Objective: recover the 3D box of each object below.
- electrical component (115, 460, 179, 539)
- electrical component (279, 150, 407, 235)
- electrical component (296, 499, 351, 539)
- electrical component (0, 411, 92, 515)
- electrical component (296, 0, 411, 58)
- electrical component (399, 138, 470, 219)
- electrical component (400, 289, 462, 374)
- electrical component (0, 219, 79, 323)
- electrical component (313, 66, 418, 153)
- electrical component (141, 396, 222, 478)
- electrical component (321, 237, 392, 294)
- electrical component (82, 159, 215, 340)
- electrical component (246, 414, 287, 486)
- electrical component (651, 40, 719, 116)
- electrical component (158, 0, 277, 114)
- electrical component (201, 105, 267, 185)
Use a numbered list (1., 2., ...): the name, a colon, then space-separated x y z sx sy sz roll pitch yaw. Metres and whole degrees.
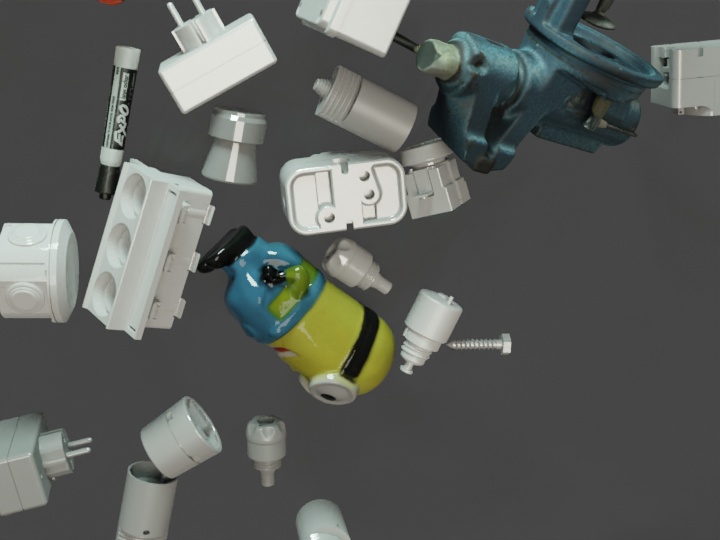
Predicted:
1. electrical component: -0.184 0.210 0.923 0.043 0.043 0.081 9 104 -13
2. electrical component: -0.015 -0.064 0.866 0.095 0.059 0.053 -8 107 -8
3. electrical component: -0.030 0.239 0.940 0.043 0.081 0.043 -3 106 -10
4. electrical component: -0.255 0.151 0.871 0.076 0.083 0.047 -13 108 -7
5. electrical component: 0.005 -0.221 0.799 0.056 0.108 0.108 21 101 -18
6. electrical component: 0.059 -0.076 0.880 0.048 0.066 0.055 -11 101 28
7. electrical component: 0.057 0.053 0.924 0.040 0.040 0.078 23 101 -16
8. electrical component: -0.248 0.001 0.832 0.051 0.080 0.080 0 106 -5
9. electrical component: 0.000 -0.130 0.858 0.081 0.043 0.043 25 100 -16
10. electrical component: -0.151 0.142 0.904 0.047 0.055 0.055 -33 109 4
11. electrical component: 0.000 0.000 0.901 0.061 0.035 0.035 34 97 -20
12. electrical component: -0.165 -0.016 0.846 0.063 0.079 0.121 7 107 -43
13. electrical component: -0.081 0.158 0.932 0.035 0.035 0.061 -3 109 -10
14. electrical component: 0.294 -0.161 0.901 0.089 0.050 0.055 -7 107 -9
15. electrical component: -0.119 -0.175 0.823 0.083 0.047 0.075 -29 110 1
16. electrical component: -0.099 -0.099 0.848 0.045 0.045 0.055 8 104 -13
